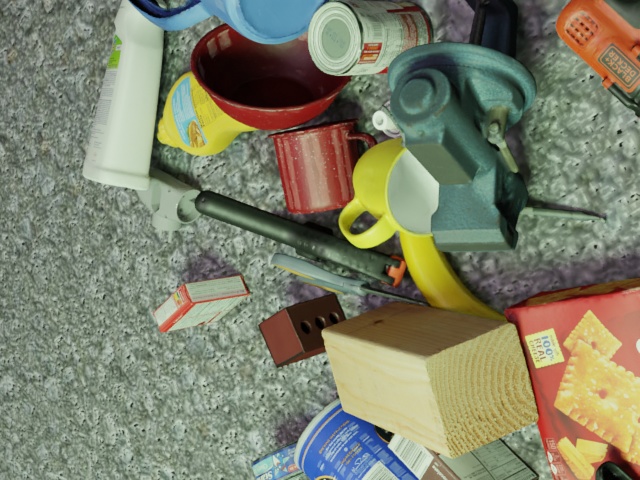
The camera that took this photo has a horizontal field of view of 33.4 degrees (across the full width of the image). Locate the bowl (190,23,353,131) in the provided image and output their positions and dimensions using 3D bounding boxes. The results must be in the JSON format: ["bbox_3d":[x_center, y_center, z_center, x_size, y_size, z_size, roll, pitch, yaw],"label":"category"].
[{"bbox_3d":[-0.047,-0.158,1.061,0.162,0.161,0.055,40,146,32],"label":"bowl"}]

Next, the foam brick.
[{"bbox_3d":[-0.015,0.095,1.122,0.051,0.078,0.053,-34,76,42],"label":"foam brick"}]

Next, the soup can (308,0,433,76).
[{"bbox_3d":[0.047,-0.187,0.985,0.069,0.102,0.068,11,106,43],"label":"soup can"}]

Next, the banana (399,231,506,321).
[{"bbox_3d":[0.131,0.043,1.000,0.069,0.037,0.198,-49,64,6],"label":"banana"}]

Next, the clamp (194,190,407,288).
[{"bbox_3d":[-0.007,0.001,1.085,0.210,0.164,0.036,20,90,18],"label":"clamp"}]

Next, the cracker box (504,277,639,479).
[{"bbox_3d":[0.267,0.112,0.844,0.214,0.071,0.164,-13,94,46],"label":"cracker box"}]

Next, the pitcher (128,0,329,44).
[{"bbox_3d":[-0.094,-0.272,1.034,0.243,0.144,0.149,48,137,49],"label":"pitcher"}]

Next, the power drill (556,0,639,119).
[{"bbox_3d":[0.288,-0.162,0.774,0.184,0.057,0.188,46,125,12],"label":"power drill"}]

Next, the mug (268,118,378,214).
[{"bbox_3d":[0.010,-0.074,1.059,0.117,0.093,0.081,-6,99,31],"label":"mug"}]

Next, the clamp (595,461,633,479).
[{"bbox_3d":[0.281,0.235,0.832,0.120,0.039,0.171,13,134,38],"label":"clamp"}]

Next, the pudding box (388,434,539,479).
[{"bbox_3d":[0.133,0.206,0.989,0.114,0.089,0.039,46,125,29],"label":"pudding box"}]

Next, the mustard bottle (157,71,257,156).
[{"bbox_3d":[-0.123,-0.147,1.191,0.192,0.058,0.096,-22,83,45],"label":"mustard bottle"}]

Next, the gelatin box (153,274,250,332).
[{"bbox_3d":[-0.136,0.072,1.229,0.073,0.089,0.030,-41,68,42],"label":"gelatin box"}]

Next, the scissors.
[{"bbox_3d":[0.019,0.039,1.049,0.202,0.096,0.016,4,71,64],"label":"scissors"}]

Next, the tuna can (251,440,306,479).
[{"bbox_3d":[-0.031,0.243,1.162,0.086,0.085,0.034,-37,70,42],"label":"tuna can"}]

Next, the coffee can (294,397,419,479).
[{"bbox_3d":[0.057,0.233,1.061,0.140,0.102,0.103,40,124,32],"label":"coffee can"}]

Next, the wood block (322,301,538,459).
[{"bbox_3d":[0.092,0.117,0.955,0.206,0.090,0.090,6,113,67],"label":"wood block"}]

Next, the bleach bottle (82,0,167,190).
[{"bbox_3d":[-0.219,-0.189,1.250,0.103,0.068,0.251,17,97,61],"label":"bleach bottle"}]
